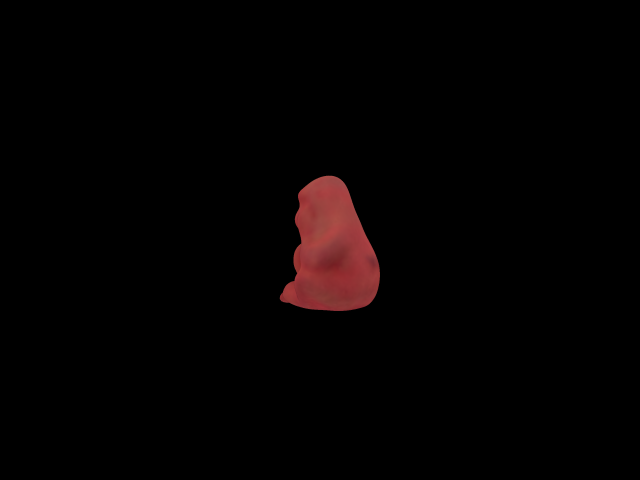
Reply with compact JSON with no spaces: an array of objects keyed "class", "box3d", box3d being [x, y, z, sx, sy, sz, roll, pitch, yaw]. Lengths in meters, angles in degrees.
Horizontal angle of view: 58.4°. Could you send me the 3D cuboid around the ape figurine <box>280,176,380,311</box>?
[{"class":"ape figurine","box3d":[0.004,0.001,0.400,0.076,0.092,0.078,1,4,16]}]
